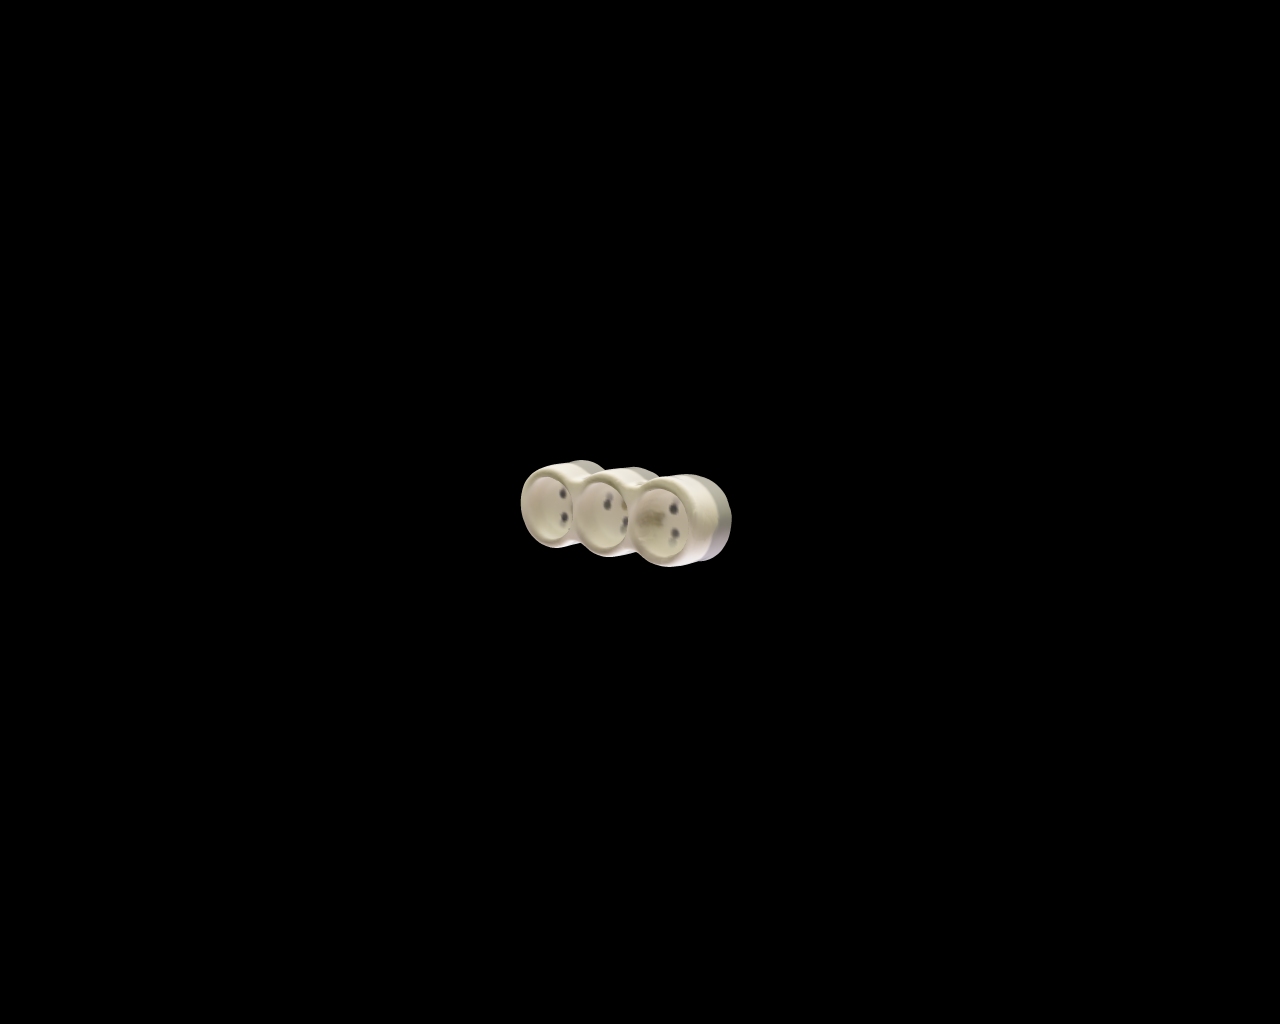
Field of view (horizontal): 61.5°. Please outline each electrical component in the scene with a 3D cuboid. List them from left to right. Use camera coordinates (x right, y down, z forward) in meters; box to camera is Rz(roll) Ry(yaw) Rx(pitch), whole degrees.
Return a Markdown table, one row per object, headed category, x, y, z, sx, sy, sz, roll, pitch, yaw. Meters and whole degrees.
| category | x | y | z | sx | sy | sz | roll | pitch | yaw |
| --- | --- | --- | --- | --- | --- | --- | --- | --- | --- |
| electrical component | 0.001 | -0.003 | 0.650 | 0.138 | 0.052 | 0.074 | 8 | 13 | 39 |
